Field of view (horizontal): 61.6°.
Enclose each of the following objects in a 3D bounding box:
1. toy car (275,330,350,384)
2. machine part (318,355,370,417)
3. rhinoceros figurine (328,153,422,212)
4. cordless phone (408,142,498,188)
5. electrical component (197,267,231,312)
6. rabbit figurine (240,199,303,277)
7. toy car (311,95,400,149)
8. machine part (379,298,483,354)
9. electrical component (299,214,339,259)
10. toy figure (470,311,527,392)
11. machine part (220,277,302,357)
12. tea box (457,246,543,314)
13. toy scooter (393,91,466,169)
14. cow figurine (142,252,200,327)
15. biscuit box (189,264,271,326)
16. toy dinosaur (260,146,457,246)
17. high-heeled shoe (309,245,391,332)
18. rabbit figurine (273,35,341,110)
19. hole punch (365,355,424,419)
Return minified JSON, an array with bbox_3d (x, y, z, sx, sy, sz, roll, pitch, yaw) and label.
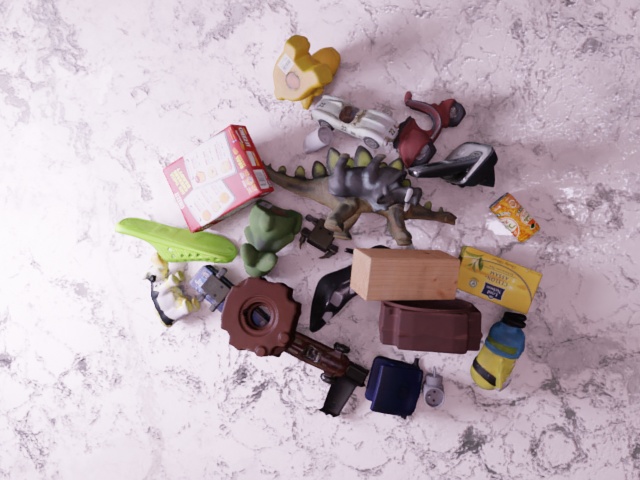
[{"bbox_3d":[-0.029,0.242,1.186,0.202,0.053,0.089,26,92,0],"label":"toy car"},{"bbox_3d":[0.051,0.338,1.219,0.084,0.039,0.139,31,91,0],"label":"machine part"},{"bbox_3d":[0.111,-0.112,1.091,0.190,0.073,0.112,9,70,6],"label":"rhinoceros figurine"},{"bbox_3d":[0.263,-0.152,1.131,0.184,0.147,0.088,-8,107,-10],"label":"cordless phone"},{"bbox_3d":[-0.227,0.109,1.191,0.063,0.021,0.094,39,90,4],"label":"electrical component"},{"bbox_3d":[-0.117,0.015,1.192,0.121,0.159,0.170,17,107,-4],"label":"rabbit figurine"},{"bbox_3d":[0.077,-0.261,1.179,0.202,0.056,0.073,25,65,21],"label":"toy car"},{"bbox_3d":[0.225,0.168,1.118,0.202,0.201,0.087,4,93,6],"label":"machine part"},{"bbox_3d":[-0.001,-0.004,1.222,0.102,0.045,0.078,25,64,2],"label":"electrical component"},{"bbox_3d":[0.385,0.238,1.151,0.089,0.082,0.180,28,115,43],"label":"toy figure"},{"bbox_3d":[-0.128,0.163,1.155,0.179,0.056,0.179,-2,80,10],"label":"machine part"},{"bbox_3d":[0.379,0.085,1.170,0.170,0.068,0.098,19,92,5],"label":"tea box"},{"bbox_3d":[0.218,-0.251,1.184,0.135,0.075,0.184,37,91,6],"label":"toy scooter"},{"bbox_3d":[-0.361,0.114,1.248,0.098,0.068,0.167,-31,86,11],"label":"cow figurine"},{"bbox_3d":[-0.204,0.141,1.231,0.203,0.063,0.059,40,92,4],"label":"biscuit box"},{"bbox_3d":[0.071,-0.100,1.179,0.472,0.105,0.198,10,75,1],"label":"toy dinosaur"},{"bbox_3d":[0.078,0.115,1.215,0.145,0.086,0.248,17,111,-24],"label":"high-heeled shoe"},{"bbox_3d":[-0.017,-0.361,1.178,0.122,0.173,0.162,41,138,5],"label":"rabbit figurine"},{"bbox_3d":[0.166,0.325,1.183,0.116,0.092,0.142,13,88,2],"label":"hole punch"}]
